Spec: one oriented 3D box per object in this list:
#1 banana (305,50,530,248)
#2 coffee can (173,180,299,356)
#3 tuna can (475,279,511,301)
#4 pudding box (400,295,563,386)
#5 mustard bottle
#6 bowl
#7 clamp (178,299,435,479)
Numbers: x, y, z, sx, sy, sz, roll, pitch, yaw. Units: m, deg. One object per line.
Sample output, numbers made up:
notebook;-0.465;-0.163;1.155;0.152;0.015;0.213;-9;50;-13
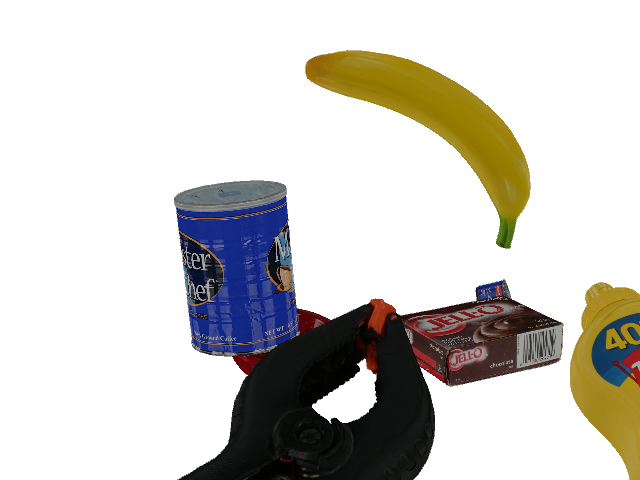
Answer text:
banana;0.081;-0.081;0.753;0.198;0.070;0.037;42;7;0
coffee can;-0.076;0.023;0.982;0.103;0.140;0.103;-5;14;1
tuna can;0.197;0.088;1.175;0.034;0.086;0.086;-14;-3;12
pudding box;0.132;0.082;0.896;0.113;0.039;0.090;-7;16;-23
mustard bottle;0.196;0.086;0.601;0.096;0.058;0.192;-10;35;-7
bowl;-0.048;0.143;1.363;0.162;0.055;0.162;5;22;-2
clamp;0.003;0.090;0.395;0.120;0.039;0.171;27;50;19
